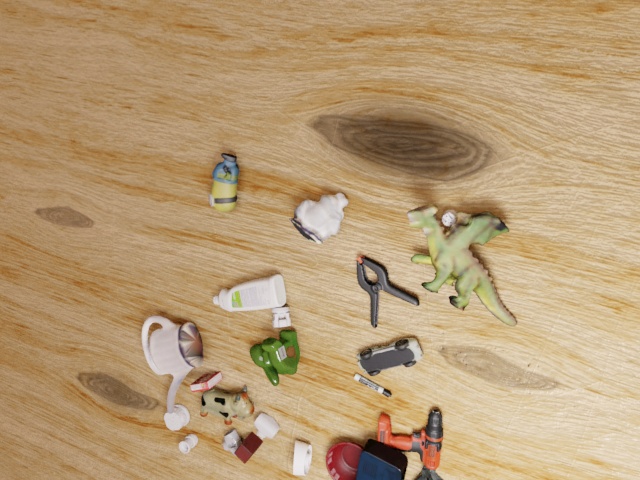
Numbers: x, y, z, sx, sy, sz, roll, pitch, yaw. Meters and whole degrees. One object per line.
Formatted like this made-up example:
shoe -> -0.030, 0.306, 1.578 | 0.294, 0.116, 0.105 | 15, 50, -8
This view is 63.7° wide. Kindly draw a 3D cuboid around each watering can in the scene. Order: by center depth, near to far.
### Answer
watering can -> -0.491, 0.414, 1.755 | 0.223, 0.105, 0.347 | -17, 92, 23

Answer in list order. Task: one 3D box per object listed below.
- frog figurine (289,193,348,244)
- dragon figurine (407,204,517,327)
frog figurine -> 0.005, -0.075, 1.486 | 0.138, 0.120, 0.161 | 35, 75, 20
dragon figurine -> 0.389, 0.043, 1.322 | 0.410, 0.124, 0.239 | 28, 115, -3
